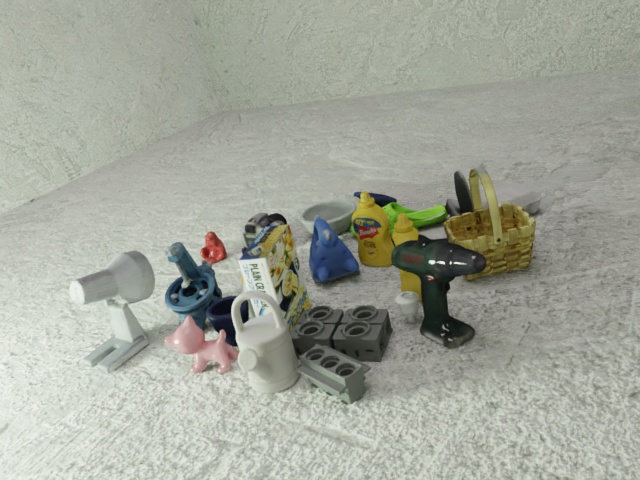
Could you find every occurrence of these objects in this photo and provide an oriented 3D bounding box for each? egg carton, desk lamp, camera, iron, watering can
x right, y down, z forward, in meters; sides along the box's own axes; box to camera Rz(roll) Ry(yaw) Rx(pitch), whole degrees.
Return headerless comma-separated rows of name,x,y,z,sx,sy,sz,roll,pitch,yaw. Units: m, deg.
egg carton,0.499,-0.095,1.511,0.150,0.069,0.107,-22,25,-18
desk lamp,-0.462,0.153,1.299,0.117,0.214,0.204,4,29,34
camera,-0.146,-0.034,1.682,0.142,0.101,0.137,4,29,34
iron,0.013,0.005,1.460,0.118,0.142,0.257,-16,24,-6
watering can,-0.104,0.184,1.064,0.101,0.194,0.172,-16,24,-6

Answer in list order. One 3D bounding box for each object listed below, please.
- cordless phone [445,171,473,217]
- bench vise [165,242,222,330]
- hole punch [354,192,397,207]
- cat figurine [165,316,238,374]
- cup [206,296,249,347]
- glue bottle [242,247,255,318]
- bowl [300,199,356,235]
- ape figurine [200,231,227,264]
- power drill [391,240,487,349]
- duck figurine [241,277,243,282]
cordless phone,0.363,-0.099,1.451,0.094,0.185,0.147,-13,24,2
bench vise,-0.313,0.089,1.352,0.121,0.220,0.207,-16,24,-6
hole punch,0.165,-0.113,1.702,0.101,0.091,0.108,-28,27,-28
cat figurine,-0.245,0.211,1.175,0.127,0.118,0.067,-7,25,15
cup,-0.182,0.185,1.228,0.092,0.095,0.117,-25,26,-24
glue bottle,-0.149,0.093,1.314,0.078,0.173,0.037,-20,25,-15
bowl,0.029,-0.053,1.662,0.167,0.075,0.167,-11,24,5
ape figurine,-0.310,0.019,1.663,0.077,0.092,0.076,2,28,31
power drill,0.229,0.091,1.074,0.076,0.209,0.228,-26,27,-26
duck figurine,-0.169,0.062,1.501,0.077,0.086,0.105,10,33,42
